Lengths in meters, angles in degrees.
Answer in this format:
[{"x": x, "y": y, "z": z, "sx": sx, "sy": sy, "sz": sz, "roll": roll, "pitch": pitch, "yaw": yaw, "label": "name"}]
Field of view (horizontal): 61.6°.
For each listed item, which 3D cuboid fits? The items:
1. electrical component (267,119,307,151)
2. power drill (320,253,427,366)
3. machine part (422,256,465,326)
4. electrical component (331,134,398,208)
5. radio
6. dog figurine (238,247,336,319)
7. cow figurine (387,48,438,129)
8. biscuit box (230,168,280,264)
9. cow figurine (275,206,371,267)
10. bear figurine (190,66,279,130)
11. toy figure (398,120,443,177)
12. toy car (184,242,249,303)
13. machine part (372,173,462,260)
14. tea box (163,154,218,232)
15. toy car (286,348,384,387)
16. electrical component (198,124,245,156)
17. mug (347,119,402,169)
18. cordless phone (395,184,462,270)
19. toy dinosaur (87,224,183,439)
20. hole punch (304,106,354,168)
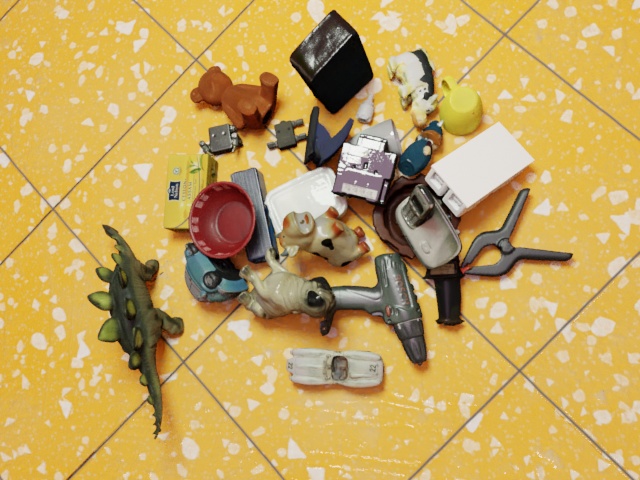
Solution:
[{"x": -0.078, "y": -0.237, "z": 1.206, "sx": 0.094, "sy": 0.021, "sz": 0.063, "roll": -15, "pitch": 80, "yaw": 9, "label": "electrical component"}, {"x": 0.101, "y": 0.147, "z": 1.091, "sx": 0.207, "sy": 0.086, "sz": 0.232, "roll": -9, "pitch": 79, "yaw": 13, "label": "power drill"}, {"x": 0.253, "y": 0.103, "z": 1.082, "sx": 0.084, "sy": 0.039, "sz": 0.138, "roll": -10, "pitch": 84, "yaw": 28, "label": "machine part"}, {"x": 0.094, "y": -0.142, "z": 1.078, "sx": 0.115, "sy": 0.058, "sz": 0.134, "roll": 16, "pitch": 90, "yaw": 8, "label": "electrical component"}, {"x": 0.029, "y": -0.352, "z": 1.099, "sx": 0.131, "sy": 0.229, "sz": 0.073, "roll": -43, "pitch": 76, "yaw": 7, "label": "radio"}, {"x": -0.058, "y": 0.128, "z": 1.079, "sx": 0.191, "sy": 0.172, "sz": 0.121, "roll": 31, "pitch": 58, "yaw": 26, "label": "dog figurine"}, {"x": 0.212, "y": -0.323, "z": 1.144, "sx": 0.098, "sy": 0.068, "sz": 0.167, "roll": -21, "pitch": 80, "yaw": 1, "label": "cow figurine"}, {"x": -0.141, "y": -0.051, "z": 1.173, "sx": 0.063, "sy": 0.059, "sz": 0.202, "roll": -14, "pitch": 80, "yaw": 9, "label": "biscuit box"}, {"x": -0.002, "y": -0.003, "z": 1.083, "sx": 0.127, "sy": 0.194, "sz": 0.086, "roll": -40, "pitch": 46, "yaw": 20, "label": "cow figurine"}, {"x": -0.195, "y": -0.331, "z": 1.191, "sx": 0.196, "sy": 0.132, "sz": 0.120, "roll": 34, "pitch": 74, "yaw": 8, "label": "bear figurine"}, {"x": 0.214, "y": -0.192, "z": 1.113, "sx": 0.064, "sy": 0.057, "sz": 0.154, "roll": 15, "pitch": 51, "yaw": 35, "label": "toy figure"}, {"x": -0.240, "y": 0.081, "z": 1.155, "sx": 0.162, "sy": 0.109, "sz": 0.103, "roll": 45, "pitch": 109, "yaw": 22, "label": "toy car"}, {"x": 0.199, "y": -0.046, "z": 1.111, "sx": 0.179, "sy": 0.056, "sz": 0.179, "roll": -1, "pitch": 82, "yaw": 9, "label": "machine part"}, {"x": -0.289, "y": -0.103, "z": 1.204, "sx": 0.098, "sy": 0.068, "sz": 0.169, "roll": -1, "pitch": 83, "yaw": 10, "label": "tea box"}, {"x": 0.029, "y": 0.260, "z": 1.100, "sx": 0.202, "sy": 0.056, "sz": 0.073, "roll": 0, "pitch": 82, "yaw": 10, "label": "toy car"}, {"x": -0.222, "y": -0.226, "z": 1.220, "sx": 0.102, "sy": 0.045, "sz": 0.078, "roll": -5, "pitch": 83, "yaw": 10, "label": "electrical component"}, {"x": 0.117, "y": -0.190, "z": 1.141, "sx": 0.107, "sy": 0.081, "sz": 0.109, "roll": -13, "pitch": 90, "yaw": 18, "label": "mug"}, {"x": 0.208, "y": -0.030, "z": 0.986, "sx": 0.089, "sy": 0.184, "sz": 0.146, "roll": -28, "pitch": 79, "yaw": -1, "label": "cordless phone"}, {"x": -0.383, "y": 0.170, "z": 1.119, "sx": 0.105, "sy": 0.198, "sz": 0.471, "roll": -27, "pitch": 77, "yaw": 9, "label": "toy dinosaur"}, {"x": 0.014, "y": -0.209, "z": 1.136, "sx": 0.092, "sy": 0.142, "sz": 0.115, "roll": 12, "pitch": 89, "yaw": -9, "label": "hole punch"}]
